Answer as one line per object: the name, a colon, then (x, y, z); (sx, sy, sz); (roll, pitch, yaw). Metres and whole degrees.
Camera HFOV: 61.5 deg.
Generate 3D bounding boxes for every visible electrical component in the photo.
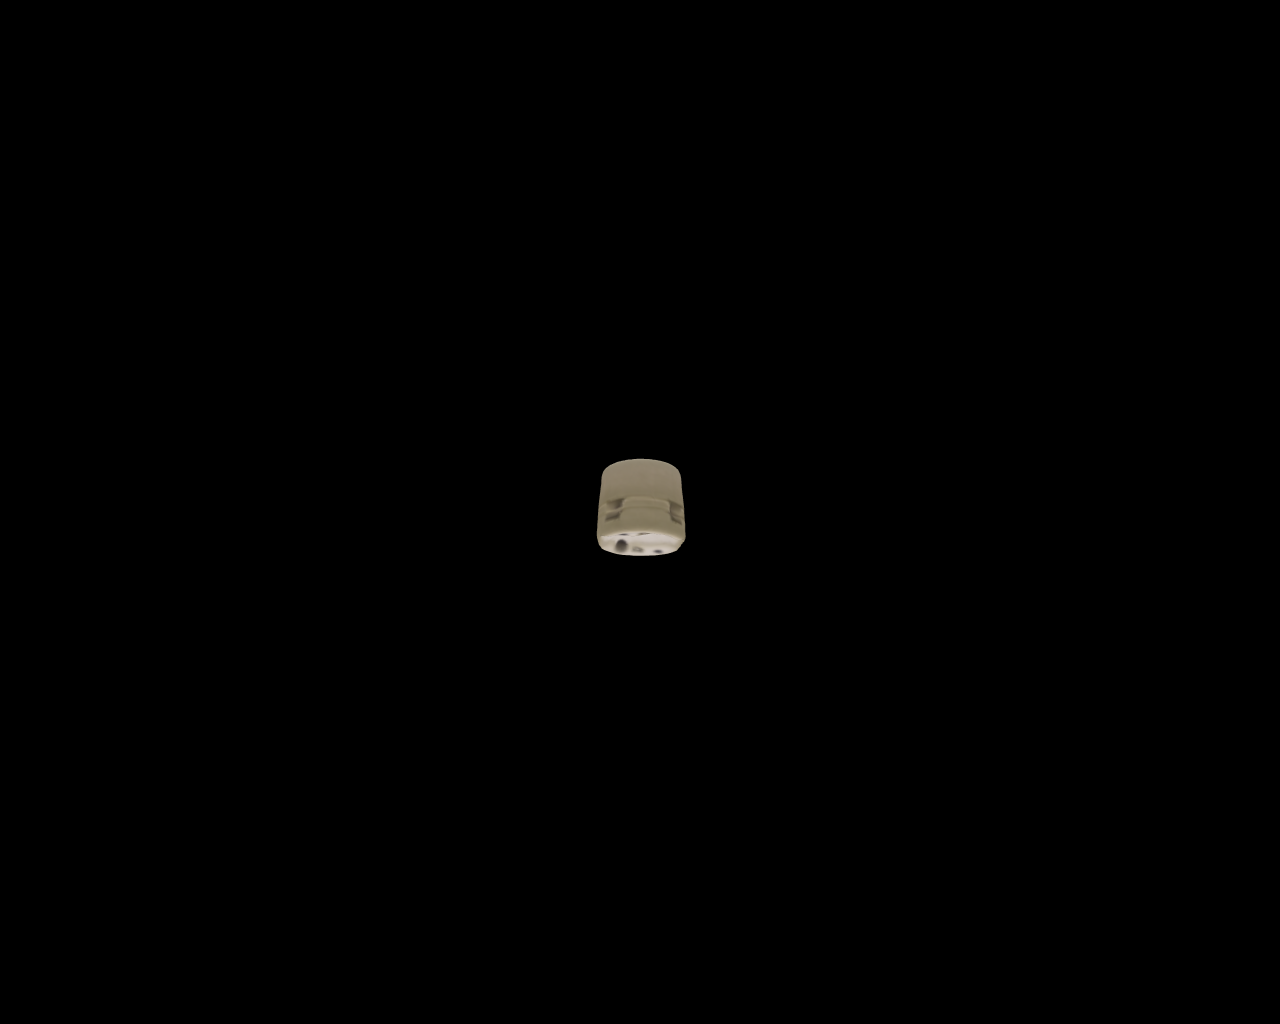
electrical component: (0.001, -0.003, 0.650); (0.055, 0.047, 0.055); (0, -19, 0)
